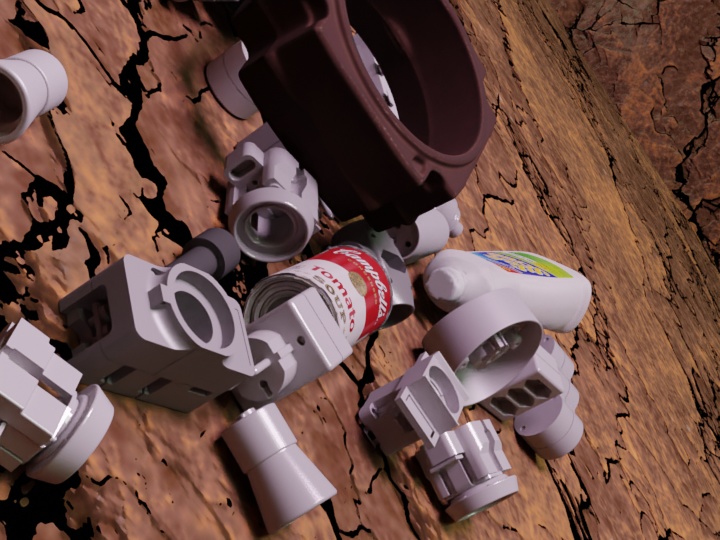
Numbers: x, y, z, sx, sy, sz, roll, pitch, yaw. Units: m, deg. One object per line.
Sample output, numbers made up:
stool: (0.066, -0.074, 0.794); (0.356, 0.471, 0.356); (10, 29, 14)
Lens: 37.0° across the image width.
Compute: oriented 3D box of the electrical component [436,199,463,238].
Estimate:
electrical component: (0.077, -0.055, 1.048); (0.062, 0.043, 0.043); (42, 28, -38)

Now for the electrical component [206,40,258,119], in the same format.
electrical component: (-0.063, -0.170, 0.863); (0.052, 0.074, 0.138); (56, 23, -8)

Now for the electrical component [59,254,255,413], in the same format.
electrical component: (-0.101, 0.033, 0.561); (0.089, 0.056, 0.050); (28, 38, -51)

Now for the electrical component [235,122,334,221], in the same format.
electrical component: (-0.042, -0.071, 0.820); (0.083, 0.047, 0.075); (1, 59, -63)

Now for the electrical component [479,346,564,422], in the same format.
electrical component: (0.137, 0.084, 0.971); (0.047, 0.066, 0.076); (39, 30, -39)

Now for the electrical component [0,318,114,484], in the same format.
electrical component: (-0.141, 0.060, 0.463); (0.055, 0.048, 0.066); (41, 28, -20)

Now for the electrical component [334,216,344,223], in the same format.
electrical component: (-0.001, -0.083, 0.900); (0.061, 0.062, 0.096); (52, 24, -17)

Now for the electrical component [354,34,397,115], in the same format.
electrical component: (0.006, -0.164, 1.011); (0.079, 0.063, 0.121); (33, 34, -46)

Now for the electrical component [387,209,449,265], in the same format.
electrical component: (0.038, -0.048, 0.958); (0.079, 0.044, 0.077); (62, 23, 7)

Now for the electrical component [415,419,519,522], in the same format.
electrical component: (0.081, 0.148, 0.790); (0.078, 0.058, 0.057); (10, 51, -62)

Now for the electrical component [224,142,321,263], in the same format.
electrical component: (-0.060, -0.042, 0.735); (0.078, 0.058, 0.057); (45, 24, -30)

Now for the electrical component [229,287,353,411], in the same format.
electrical component: (-0.053, 0.052, 0.622); (0.047, 0.066, 0.077); (59, 23, 0)

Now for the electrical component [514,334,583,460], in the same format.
electrical component: (0.167, 0.107, 1.020); (0.073, 0.052, 0.138); (48, 25, -24)

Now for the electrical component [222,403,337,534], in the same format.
electrical component: (-0.048, 0.108, 0.600); (0.065, 0.044, 0.044); (58, 22, 10)

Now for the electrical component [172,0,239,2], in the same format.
electrical component: (-0.128, -0.230, 0.833); (0.055, 0.066, 0.048); (-9, 105, -57)

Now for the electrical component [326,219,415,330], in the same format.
electrical component: (0.000, 0.000, 0.823); (0.079, 0.043, 0.077); (20, 44, -55)

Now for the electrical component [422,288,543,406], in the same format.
electrical component: (0.102, 0.062, 0.892); (0.099, 0.099, 0.064); (10, 46, -61)

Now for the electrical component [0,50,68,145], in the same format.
electrical component: (-0.183, -0.095, 0.573); (0.044, 0.044, 0.065); (54, 19, -12)

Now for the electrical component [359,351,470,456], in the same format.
electrical component: (0.037, 0.096, 0.755); (0.042, 0.064, 0.081); (55, 23, -6)
